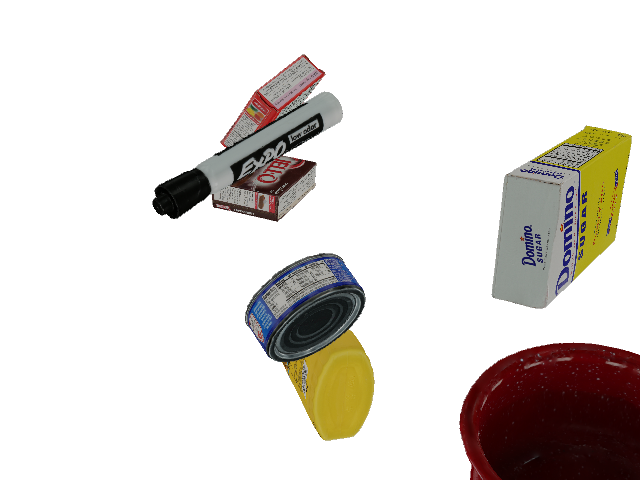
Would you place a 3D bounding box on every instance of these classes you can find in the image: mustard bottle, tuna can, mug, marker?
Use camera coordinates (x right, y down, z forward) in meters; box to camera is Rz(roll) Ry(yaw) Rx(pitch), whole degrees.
[{"bbox_3d":[-0.008,0.097,1.006,0.058,0.096,0.192,-6,27,-17],"label":"mustard bottle"},{"bbox_3d":[-0.010,0.050,0.779,0.086,0.034,0.086,-27,-29,-16],"label":"tuna can"},{"bbox_3d":[0.108,0.099,0.390,0.117,0.081,0.093,5,36,9],"label":"mug"},{"bbox_3d":[-0.037,-0.045,0.552,0.120,0.020,0.020,-33,19,-31],"label":"marker"}]

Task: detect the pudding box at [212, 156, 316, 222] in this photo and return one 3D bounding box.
[{"bbox_3d":[-0.067,-0.067,1.276,0.090,0.039,0.113,12,31,20],"label":"pudding box"}]

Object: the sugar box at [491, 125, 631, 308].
[{"bbox_3d":[0.181,-0.021,0.787,0.048,0.093,0.176,13,23,25],"label":"sugar box"}]

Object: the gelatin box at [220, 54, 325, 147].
[{"bbox_3d":[-0.043,-0.120,0.957,0.073,0.030,0.089,-48,0,44],"label":"gelatin box"}]
